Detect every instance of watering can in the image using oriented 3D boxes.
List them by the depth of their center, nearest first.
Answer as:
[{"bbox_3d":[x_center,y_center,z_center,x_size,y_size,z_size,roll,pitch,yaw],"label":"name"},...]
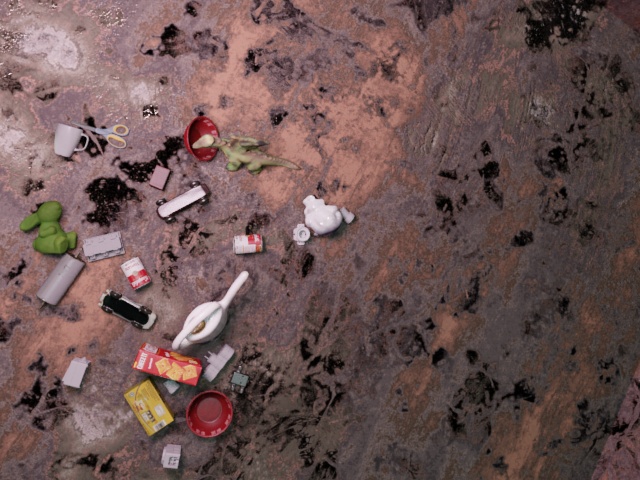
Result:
[{"bbox_3d":[-0.362,0.253,1.776,0.104,0.221,0.350,44,78,10],"label":"watering can"}]

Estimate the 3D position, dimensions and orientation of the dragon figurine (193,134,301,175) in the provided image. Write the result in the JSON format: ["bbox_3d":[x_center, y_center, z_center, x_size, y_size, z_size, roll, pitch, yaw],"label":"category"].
[{"bbox_3d":[-0.242,-0.312,1.832,0.410,0.242,0.123,6,86,-15],"label":"dragon figurine"}]

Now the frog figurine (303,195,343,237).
[{"bbox_3d":[0.006,-0.098,1.941,0.137,0.124,0.158,-22,104,6],"label":"frog figurine"}]
